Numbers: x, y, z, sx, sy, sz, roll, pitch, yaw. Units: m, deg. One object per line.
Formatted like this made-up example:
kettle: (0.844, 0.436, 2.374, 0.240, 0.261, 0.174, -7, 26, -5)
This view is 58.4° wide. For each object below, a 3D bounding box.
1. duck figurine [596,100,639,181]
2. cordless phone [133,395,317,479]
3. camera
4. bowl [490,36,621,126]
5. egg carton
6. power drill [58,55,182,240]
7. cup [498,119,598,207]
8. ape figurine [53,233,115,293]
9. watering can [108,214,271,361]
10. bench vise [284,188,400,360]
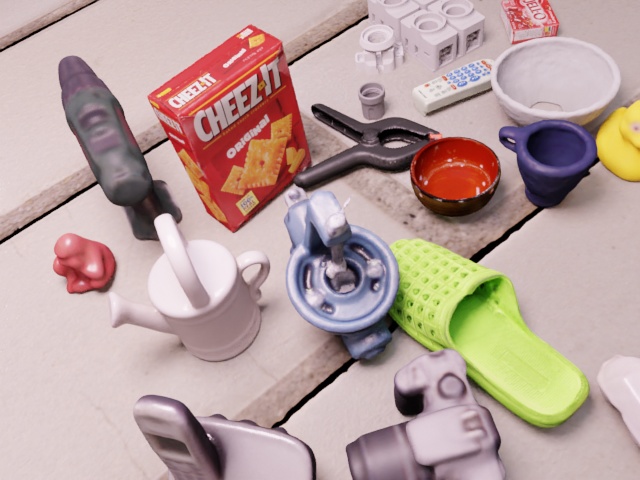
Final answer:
duck figurine: (0.402, -0.139, 0.732, 0.077, 0.086, 0.104, -7, 54, 6)
cordless phone: (-0.083, 0.198, 0.515, 0.147, 0.185, 0.094, 4, 55, 13)
camera: (0.091, 0.187, 0.543, 0.137, 0.101, 0.143, -16, 53, -1)
bowl: (0.323, -0.205, 0.801, 0.167, 0.075, 0.167, -5, 54, 7)
egg carton: (0.338, 0.166, 0.532, 0.107, 0.069, 0.150, -21, 53, -5)
power drill: (-0.263, -0.106, 0.754, 0.076, 0.209, 0.229, -29, 54, -10)
cup: (0.274, -0.092, 0.715, 0.117, 0.095, 0.092, 28, 64, 27)
ape figurine: (-0.311, 0.025, 0.741, 0.077, 0.092, 0.076, 30, 65, 28)
watering can: (-0.142, 0.053, 0.625, 0.173, 0.194, 0.100, -42, 58, -19)
bench vise: (-0.003, 0.009, 0.615, 0.122, 0.220, 0.206, -40, 57, -18)
